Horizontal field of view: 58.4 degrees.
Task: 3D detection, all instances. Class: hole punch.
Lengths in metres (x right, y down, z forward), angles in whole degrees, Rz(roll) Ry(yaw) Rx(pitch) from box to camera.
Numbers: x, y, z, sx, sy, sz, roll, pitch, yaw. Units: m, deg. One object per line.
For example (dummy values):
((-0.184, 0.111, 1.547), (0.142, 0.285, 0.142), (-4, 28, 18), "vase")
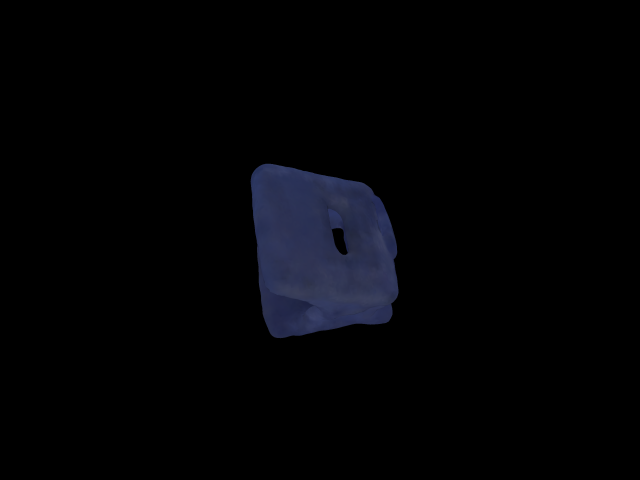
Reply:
((0.004, 0.001, 0.400), (0.101, 0.091, 0.108), (-8, 56, -5), "hole punch")
